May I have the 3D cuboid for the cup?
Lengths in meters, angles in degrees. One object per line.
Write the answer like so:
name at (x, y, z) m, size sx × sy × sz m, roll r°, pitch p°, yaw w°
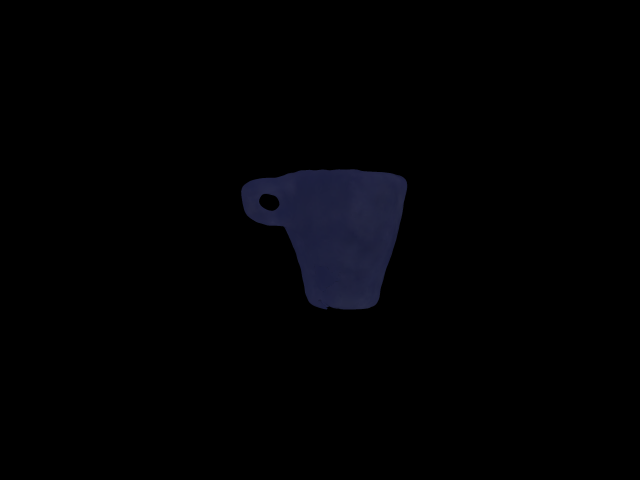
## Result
cup at (0.004, 0.001, 0.400) m, size 0.118 × 0.095 × 0.091 m, roll 0°, pitch 0°, yaw -21°
